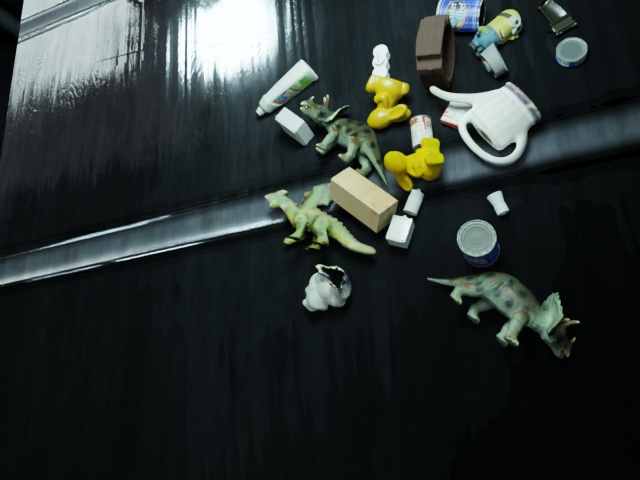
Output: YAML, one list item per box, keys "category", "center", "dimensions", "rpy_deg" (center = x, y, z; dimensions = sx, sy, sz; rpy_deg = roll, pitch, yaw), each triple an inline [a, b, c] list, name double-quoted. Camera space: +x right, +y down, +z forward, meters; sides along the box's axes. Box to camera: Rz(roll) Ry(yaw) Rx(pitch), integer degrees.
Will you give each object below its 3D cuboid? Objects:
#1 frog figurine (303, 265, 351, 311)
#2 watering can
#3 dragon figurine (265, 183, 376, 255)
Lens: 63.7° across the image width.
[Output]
- category: "frog figurine"
  center: [0.022, 0.163, 1.604]
  dimensions: [0.138, 0.124, 0.156]
  rpy_deg: [34, 125, 19]
- category: "watering can"
  center: [0.511, -0.393, 1.562]
  dimensions: [0.223, 0.103, 0.351]
  rpy_deg: [-37, 74, 8]
- category: "dragon figurine"
  center: [0.005, -0.085, 1.686]
  dimensions: [0.411, 0.120, 0.247]
  rpy_deg: [9, 68, 15]
